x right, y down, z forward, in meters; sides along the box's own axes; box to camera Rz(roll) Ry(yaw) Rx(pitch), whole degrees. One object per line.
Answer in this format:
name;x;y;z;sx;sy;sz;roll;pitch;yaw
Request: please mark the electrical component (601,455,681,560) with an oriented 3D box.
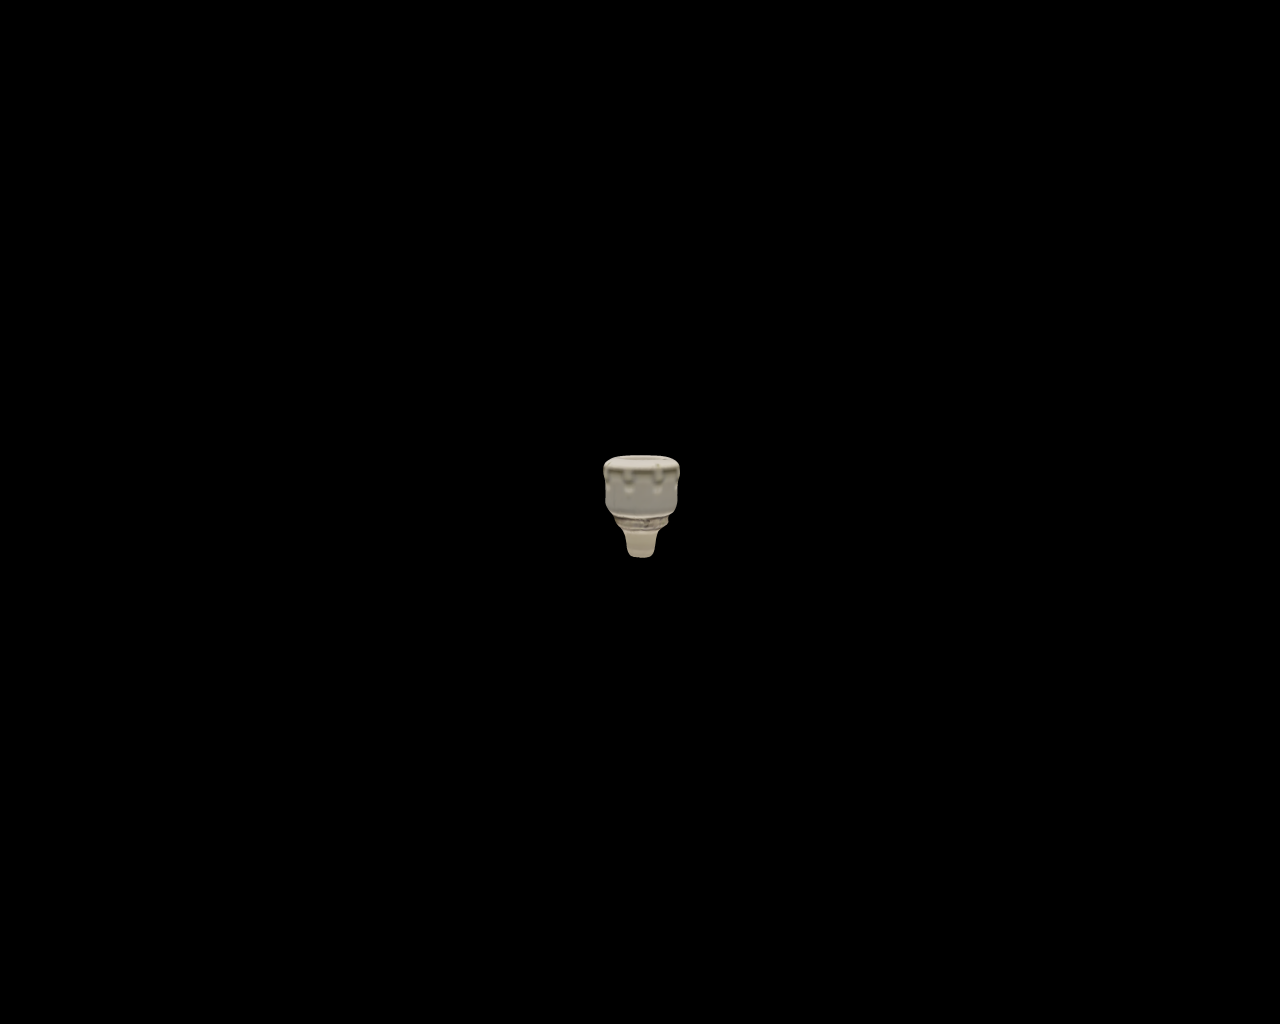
electrical component;0.001;-0.003;0.650;0.048;0.062;0.048;0;7;0
